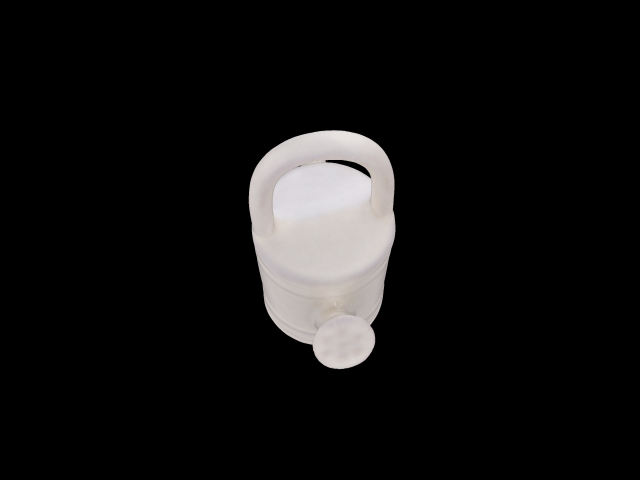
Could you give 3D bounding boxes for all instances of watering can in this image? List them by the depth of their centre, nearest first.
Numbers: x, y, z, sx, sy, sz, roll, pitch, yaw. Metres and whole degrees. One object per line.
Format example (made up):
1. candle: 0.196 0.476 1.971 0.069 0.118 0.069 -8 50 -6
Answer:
1. watering can: 0.006 0.001 0.400 0.101 0.194 0.172 -26 63 -14
